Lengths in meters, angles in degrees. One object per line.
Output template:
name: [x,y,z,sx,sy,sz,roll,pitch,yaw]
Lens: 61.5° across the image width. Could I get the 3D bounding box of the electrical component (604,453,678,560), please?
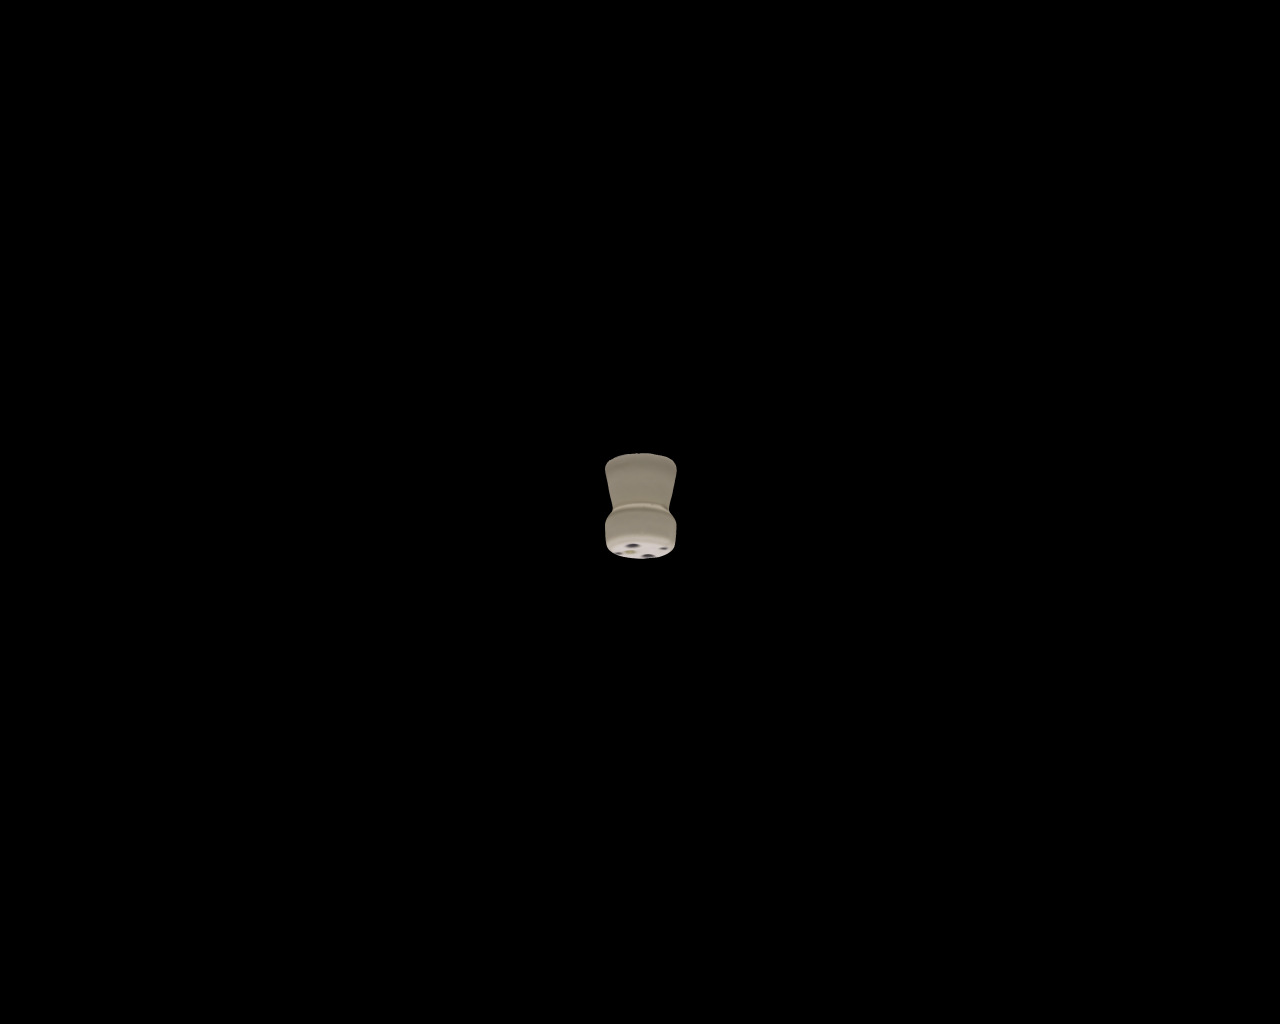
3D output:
electrical component: [0.001,-0.003,0.650,0.045,0.055,0.044,0,-18,0]
